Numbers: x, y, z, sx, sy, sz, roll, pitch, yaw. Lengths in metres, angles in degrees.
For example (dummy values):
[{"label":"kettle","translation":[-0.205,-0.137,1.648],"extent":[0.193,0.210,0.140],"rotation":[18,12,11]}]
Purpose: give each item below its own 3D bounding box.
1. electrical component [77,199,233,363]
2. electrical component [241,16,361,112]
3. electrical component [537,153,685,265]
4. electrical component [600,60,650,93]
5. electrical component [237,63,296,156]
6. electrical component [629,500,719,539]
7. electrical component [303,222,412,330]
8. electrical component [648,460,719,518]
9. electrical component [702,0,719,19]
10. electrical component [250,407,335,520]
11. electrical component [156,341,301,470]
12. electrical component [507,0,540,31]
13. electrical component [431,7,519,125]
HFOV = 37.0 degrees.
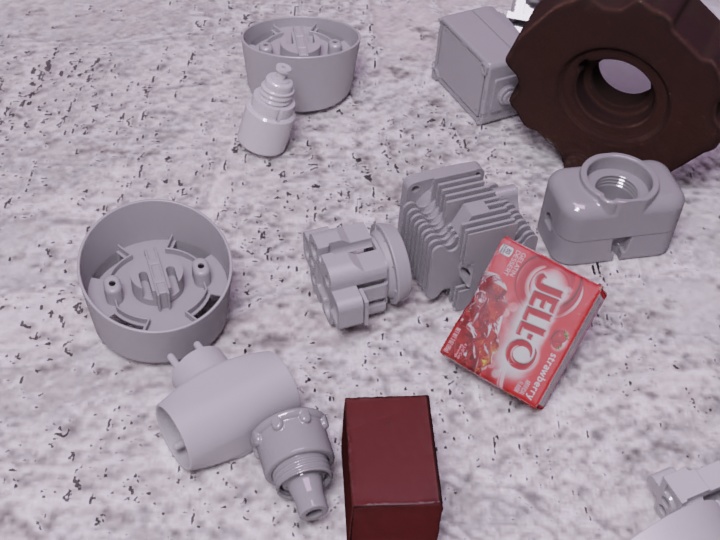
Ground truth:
[{"label":"electrical component","translation":[-0.133,0.009,0.708],"extent":[0.099,0.064,0.099],"rotation":[2,45,-2]},{"label":"electrical component","translation":[-0.050,-0.180,0.903],"extent":[0.099,0.064,0.099],"rotation":[2,45,-2]},{"label":"electrical component","translation":[0.185,-0.046,0.791],"extent":[0.095,0.059,0.053],"rotation":[-6,46,-11]},{"label":"electrical component","translation":[0.238,-0.161,0.884],"extent":[0.100,0.099,0.048],"rotation":[28,22,20]},{"label":"electrical component","translation":[-0.070,-0.126,0.842],"extent":[0.040,0.078,0.040],"rotation":[14,38,-11]},{"label":"electrical component","translation":[0.152,0.167,0.551],"extent":[0.099,0.099,0.064],"rotation":[-9,53,-13]},{"label":"electrical component","translation":[0.000,0.000,0.733],"extent":[0.057,0.058,0.078],"rotation":[-14,48,-14]},{"label":"electrical component","translation":[0.209,0.136,0.623],"extent":[0.055,0.048,0.066],"rotation":[-19,50,-12]},{"label":"electrical component","translation":[0.283,-0.205,0.944],"extent":[0.051,0.080,0.080],"rotation":[14,46,3]},{"label":"electrical component","translation":[-0.035,0.114,0.626],"extent":[0.048,0.048,0.062],"rotation":[-11,53,-15]},{"label":"electrical component","translation":[-0.090,0.074,0.661],"extent":[0.077,0.044,0.079],"rotation":[-25,52,-26]},{"label":"electrical component","translation":[0.194,-0.223,0.956],"extent":[0.121,0.063,0.079],"rotation":[12,4,7]},{"label":"electrical component","translation":[0.112,-0.171,0.908],"extent":[0.061,0.061,0.096],"rotation":[-18,49,-21]}]
